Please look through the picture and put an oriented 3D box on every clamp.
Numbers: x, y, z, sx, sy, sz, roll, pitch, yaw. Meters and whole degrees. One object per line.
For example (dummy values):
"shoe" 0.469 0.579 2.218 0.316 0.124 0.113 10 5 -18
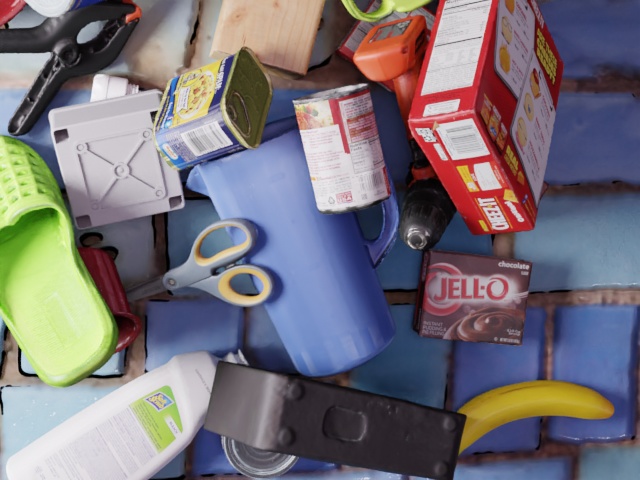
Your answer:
"clamp" -0.245 -0.171 1.008 0.171 0.039 0.120 -25 143 -17

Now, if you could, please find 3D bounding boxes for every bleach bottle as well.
"bleach bottle" -0.176 0.192 1.056 0.250 0.068 0.102 -31 100 -7

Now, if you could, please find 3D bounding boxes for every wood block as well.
"wood block" -0.036 -0.266 1.016 0.090 0.091 0.206 14 93 -11

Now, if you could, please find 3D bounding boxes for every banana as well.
"banana" 0.216 0.183 1.134 0.197 0.037 0.069 -16 117 -6

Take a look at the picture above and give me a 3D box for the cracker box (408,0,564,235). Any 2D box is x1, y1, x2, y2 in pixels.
"cracker box" 0.158 -0.137 0.986 0.164 0.072 0.213 53 43 -42

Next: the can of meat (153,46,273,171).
"can of meat" -0.097 -0.116 0.957 0.084 0.102 0.057 -16 132 26

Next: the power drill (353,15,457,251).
"power drill" 0.087 -0.102 0.998 0.057 0.184 0.187 -10 116 20

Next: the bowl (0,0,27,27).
"bowl" -0.335 -0.266 0.984 0.162 0.055 0.162 -1 96 -9

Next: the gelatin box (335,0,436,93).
"gelatin box" 0.070 -0.204 1.071 0.073 0.030 0.089 34 91 -10

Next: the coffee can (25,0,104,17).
"coffee can" -0.196 -0.267 0.953 0.140 0.103 0.103 -30 102 -39

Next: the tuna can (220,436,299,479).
"tuna can" -0.059 0.200 1.090 0.086 0.034 0.086 -1 96 -9

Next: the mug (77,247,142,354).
"mug" -0.230 0.067 1.018 0.093 0.117 0.081 -3 56 -36

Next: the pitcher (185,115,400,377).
"pitcher" -0.007 0.001 1.029 0.144 0.149 0.243 -32 106 -35

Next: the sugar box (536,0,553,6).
"sugar box" 0.161 -0.297 1.044 0.176 0.093 0.048 31 89 -12

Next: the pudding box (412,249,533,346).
"pudding box" 0.158 0.059 1.108 0.113 0.039 0.090 6 95 -10

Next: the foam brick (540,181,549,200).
"foam brick" 0.187 -0.048 1.082 0.051 0.078 0.053 30 91 -10

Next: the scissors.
"scissors" -0.121 0.049 1.017 0.202 0.016 0.096 -36 99 33

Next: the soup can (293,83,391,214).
"soup can" 0.020 -0.080 0.933 0.068 0.068 0.102 -15 102 -8
